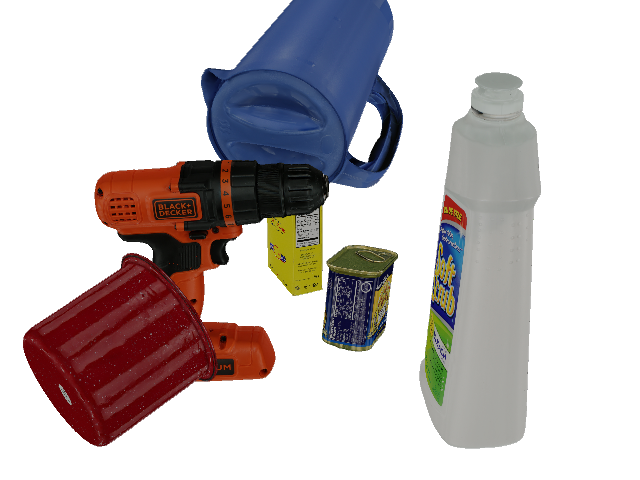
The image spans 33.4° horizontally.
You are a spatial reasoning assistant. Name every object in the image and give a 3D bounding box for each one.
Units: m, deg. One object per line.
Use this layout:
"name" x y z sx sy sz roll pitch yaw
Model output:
"can of meat" 0.038 0.057 1.082 0.057 0.084 0.102 10 14 15
"sugar box" -0.032 -0.033 1.269 0.048 0.176 0.093 -12 26 -20
"bleach bottle" 0.106 0.010 0.698 0.068 0.251 0.102 -3 30 -4
"mug" -0.127 0.070 0.646 0.081 0.093 0.117 -35 7 -27
"power drill" -0.081 0.023 0.870 0.184 0.188 0.057 -2 25 4
"pitcher" 0.002 -0.157 1.033 0.145 0.149 0.242 -4 36 25
